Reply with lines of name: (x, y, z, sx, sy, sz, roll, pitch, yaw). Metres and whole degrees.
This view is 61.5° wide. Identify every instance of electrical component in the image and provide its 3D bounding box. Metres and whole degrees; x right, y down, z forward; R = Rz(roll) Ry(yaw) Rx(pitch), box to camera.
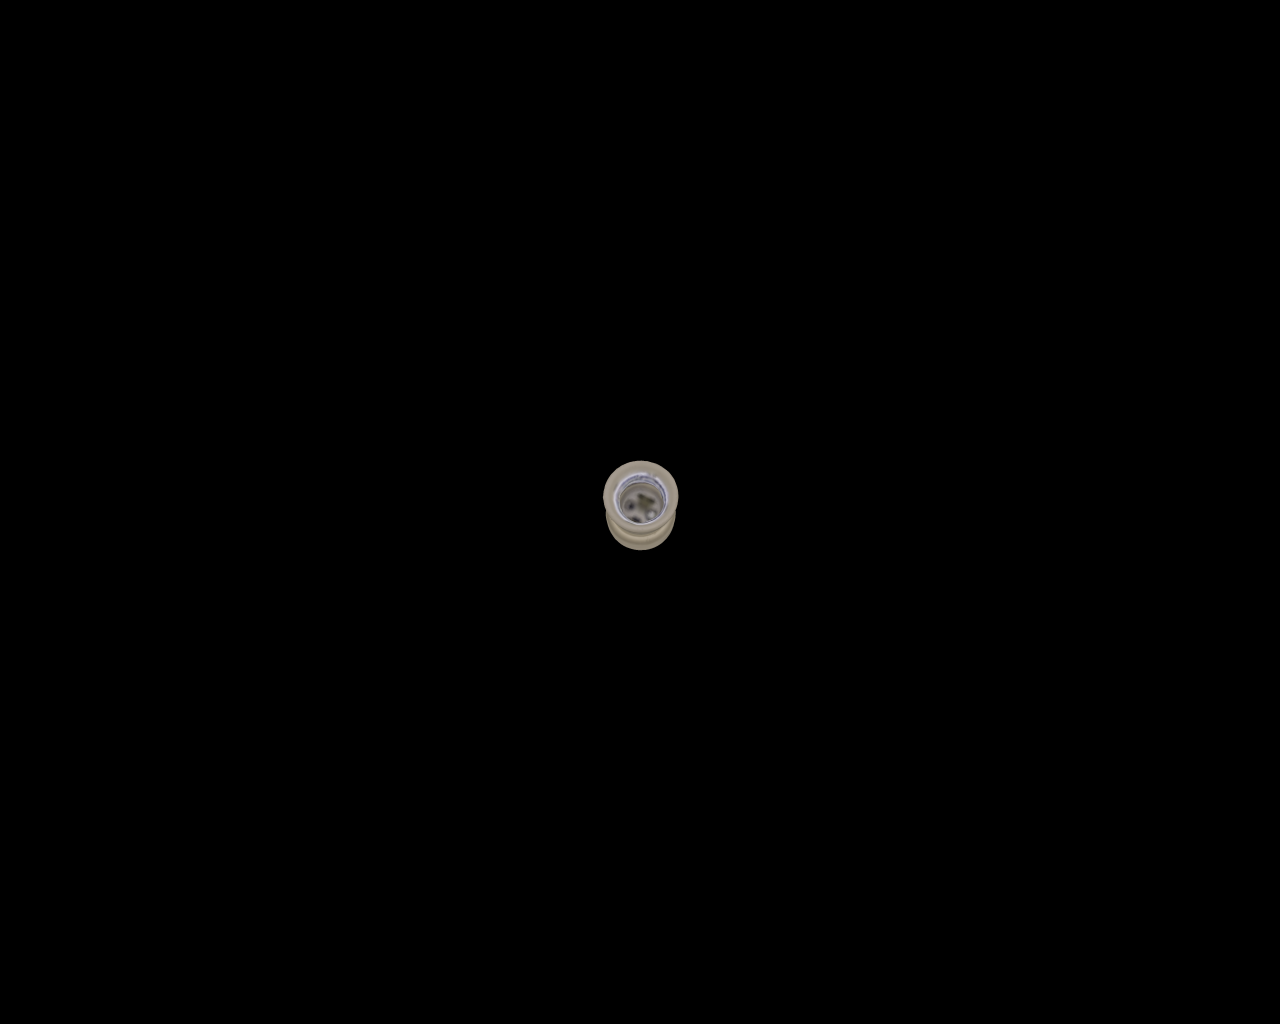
electrical component: (0.001, -0.003, 0.650, 0.045, 0.045, 0.055, 0, -16, 0)
